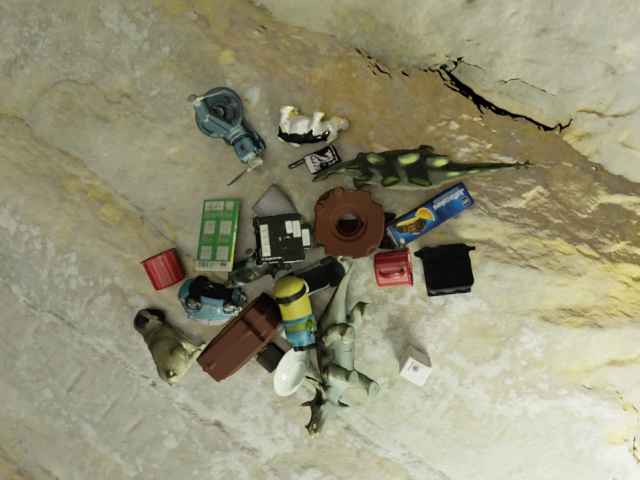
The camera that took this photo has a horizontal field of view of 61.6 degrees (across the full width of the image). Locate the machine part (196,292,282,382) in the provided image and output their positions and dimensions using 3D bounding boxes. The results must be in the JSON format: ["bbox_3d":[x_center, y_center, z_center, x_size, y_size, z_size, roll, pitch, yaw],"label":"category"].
[{"bbox_3d":[-0.185,0.230,1.281,0.201,0.201,0.087,-43,92,10],"label":"machine part"}]

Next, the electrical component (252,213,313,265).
[{"bbox_3d":[-0.084,-0.002,1.232,0.134,0.058,0.114,-3,90,-20],"label":"electrical component"}]

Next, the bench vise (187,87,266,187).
[{"bbox_3d":[-0.219,-0.259,1.216,0.129,0.240,0.223,-22,78,14],"label":"bench vise"}]

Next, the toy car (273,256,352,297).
[{"bbox_3d":[-0.019,0.097,1.317,0.202,0.056,0.073,-23,89,9],"label":"toy car"}]

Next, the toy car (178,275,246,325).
[{"bbox_3d":[-0.273,0.162,1.345,0.162,0.109,0.102,12,121,-5],"label":"toy car"}]

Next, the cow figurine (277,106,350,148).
[{"bbox_3d":[-0.016,-0.259,1.263,0.167,0.068,0.098,13,105,10],"label":"cow figurine"}]

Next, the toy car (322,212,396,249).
[{"bbox_3d":[0.091,-0.022,1.284,0.202,0.053,0.089,0,92,2],"label":"toy car"}]

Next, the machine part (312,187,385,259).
[{"bbox_3d":[0.065,-0.038,1.231,0.179,0.056,0.179,0,91,0],"label":"machine part"}]

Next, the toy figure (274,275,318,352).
[{"bbox_3d":[-0.054,0.171,1.251,0.082,0.089,0.180,-11,89,4],"label":"toy figure"}]

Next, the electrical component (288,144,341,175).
[{"bbox_3d":[-0.013,-0.182,1.270,0.119,0.075,0.047,-26,92,6],"label":"electrical component"}]

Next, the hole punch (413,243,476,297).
[{"bbox_3d":[0.299,0.074,1.263,0.142,0.092,0.116,-8,66,11],"label":"hole punch"}]

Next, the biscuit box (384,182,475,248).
[{"bbox_3d":[0.251,-0.058,1.234,0.203,0.059,0.062,-31,91,-4],"label":"biscuit box"}]

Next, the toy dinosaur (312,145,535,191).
[{"bbox_3d":[0.210,-0.153,1.181,0.472,0.198,0.105,-4,100,10],"label":"toy dinosaur"}]

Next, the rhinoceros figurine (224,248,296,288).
[{"bbox_3d":[-0.148,0.069,1.306,0.190,0.112,0.073,-21,66,22],"label":"rhinoceros figurine"}]

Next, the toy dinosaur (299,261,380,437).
[{"bbox_3d":[0.038,0.257,1.294,0.192,0.131,0.404,-6,79,46],"label":"toy dinosaur"}]

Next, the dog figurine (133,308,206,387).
[{"bbox_3d":[-0.401,0.261,1.337,0.190,0.172,0.121,38,90,-6],"label":"dog figurine"}]

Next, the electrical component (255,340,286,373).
[{"bbox_3d":[-0.123,0.294,1.361,0.078,0.045,0.102,-42,91,9],"label":"electrical component"}]

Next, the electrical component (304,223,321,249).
[{"bbox_3d":[-0.003,-0.004,1.318,0.063,0.021,0.094,-20,95,10],"label":"electrical component"}]

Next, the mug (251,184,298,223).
[{"bbox_3d":[-0.107,-0.062,1.294,0.107,0.081,0.109,38,87,-9],"label":"mug"}]
